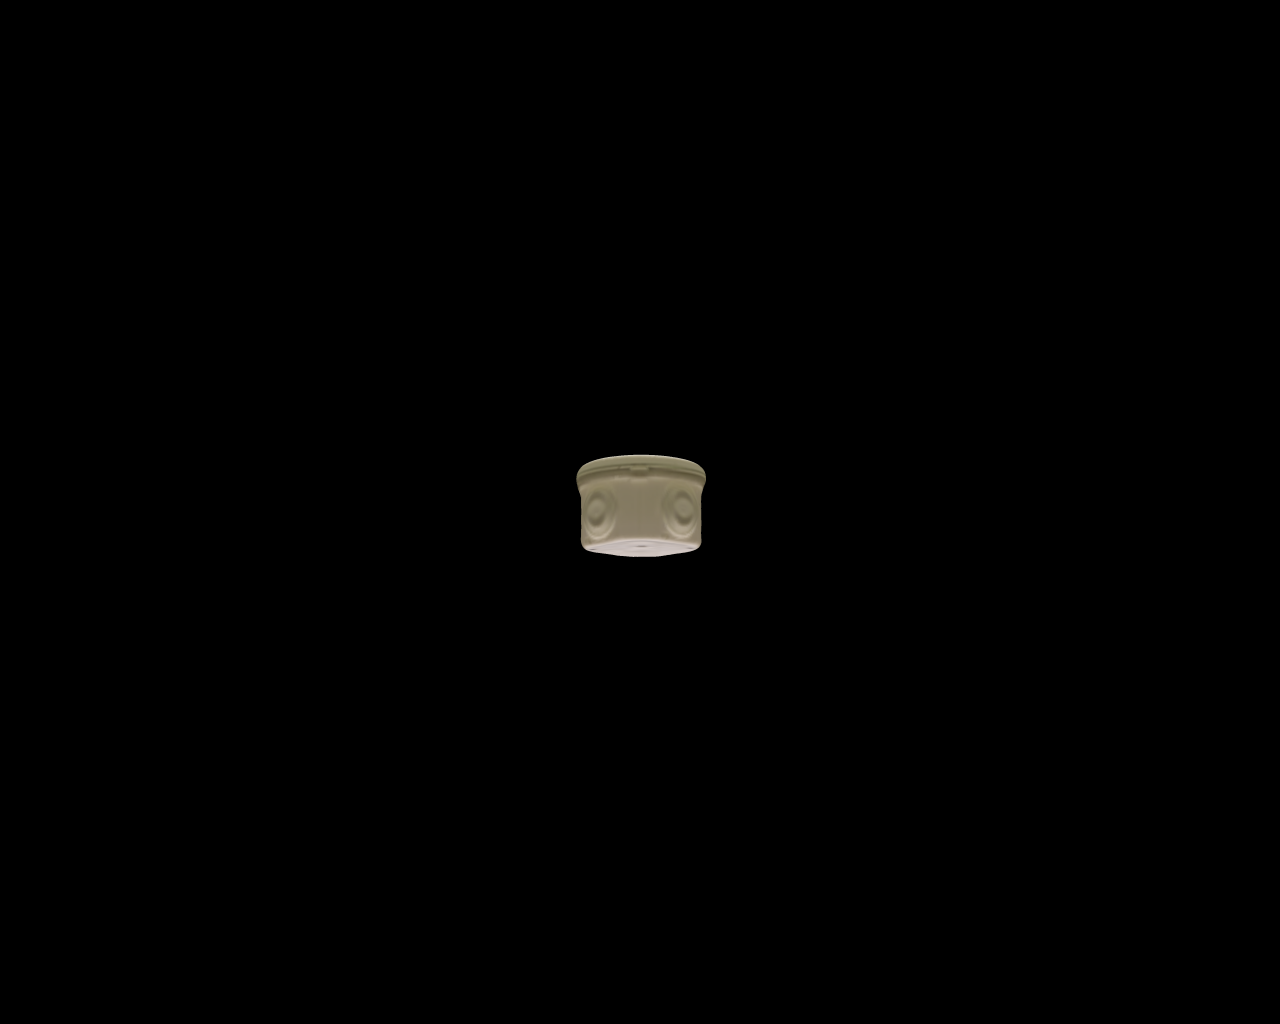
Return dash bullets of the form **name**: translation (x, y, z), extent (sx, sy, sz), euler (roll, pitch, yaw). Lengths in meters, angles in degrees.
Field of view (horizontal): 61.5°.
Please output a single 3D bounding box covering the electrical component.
- **electrical component**: translation (0.001, -0.003, 0.650), extent (0.080, 0.051, 0.080), euler (0, -11, 0)
